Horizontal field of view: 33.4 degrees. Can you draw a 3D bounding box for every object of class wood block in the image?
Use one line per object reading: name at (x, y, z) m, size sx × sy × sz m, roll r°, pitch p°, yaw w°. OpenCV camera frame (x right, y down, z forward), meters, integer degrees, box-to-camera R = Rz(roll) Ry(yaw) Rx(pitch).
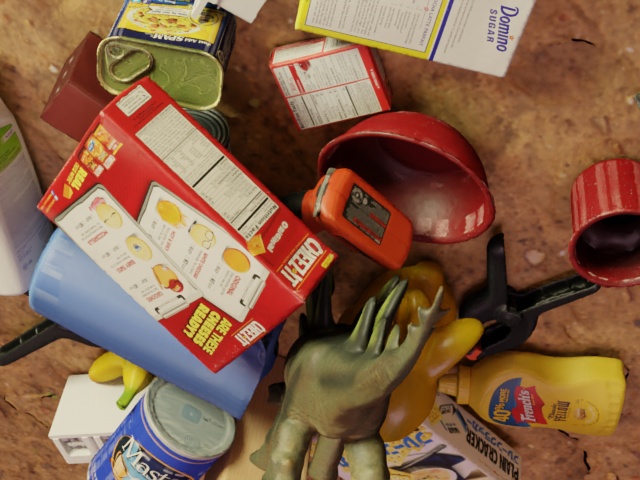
wood block at (-0.066, 0.230, 1.154) m, size 0.090 × 0.206 × 0.090 m, roll 22°, pitch 133°, yaw -13°

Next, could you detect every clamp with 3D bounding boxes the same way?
clamp at (0.201, 0.066, 1.070) m, size 0.120 × 0.039 × 0.172 m, roll 19°, pitch 138°, yaw -1°
clamp at (-0.277, 0.068, 1.152) m, size 0.210 × 0.036 × 0.164 m, roll -3°, pitch 127°, yaw 8°

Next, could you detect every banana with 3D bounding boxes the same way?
banana at (-0.213, 0.137, 1.160) m, size 0.037 × 0.069 × 0.198 m, roll 55°, pitch 165°, yaw -12°

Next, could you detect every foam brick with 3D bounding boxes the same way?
foam brick at (-0.199, -0.130, 0.923) m, size 0.051 × 0.078 × 0.053 m, roll 33°, pitch 129°, yaw -23°

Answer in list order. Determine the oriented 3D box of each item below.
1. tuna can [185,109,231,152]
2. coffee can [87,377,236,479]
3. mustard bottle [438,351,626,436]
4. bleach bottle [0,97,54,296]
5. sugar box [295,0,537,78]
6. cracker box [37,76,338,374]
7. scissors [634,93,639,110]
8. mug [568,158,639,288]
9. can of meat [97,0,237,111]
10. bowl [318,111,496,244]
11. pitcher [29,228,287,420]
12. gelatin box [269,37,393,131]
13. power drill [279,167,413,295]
tuna can at (-0.122, -0.083, 0.949) m, size 0.086 × 0.086 × 0.034 m, roll 5°, pitch 135°, yaw 5°
coffee can at (-0.166, 0.219, 1.111) m, size 0.102 × 0.102 × 0.140 m, roll 28°, pitch 124°, yaw -17°
mustard bottle at (0.223, 0.161, 1.143) m, size 0.191 × 0.058 × 0.096 m, roll 5°, pitch 134°, yaw 6°
bleach bottle at (-0.308, -0.072, 0.995) m, size 0.068 × 0.102 × 0.251 m, roll 6°, pitch 128°, yaw 11°
sugar box at (0.076, -0.194, 0.840) m, size 0.176 × 0.048 × 0.093 m, roll 11°, pitch 134°, yaw -6°
cracker box at (-0.113, -0.008, 0.883) m, size 0.213 × 0.072 × 0.164 m, roll 43°, pitch 139°, yaw -5°
scissors at (0.347, -0.062, 0.939) m, size 0.096 × 0.016 × 0.201 m, roll -14°, pitch 129°, yaw 20°
mug at (0.266, -0.010, 0.956) m, size 0.093 × 0.081 × 0.117 m, roll 4°, pitch 134°, yaw 5°
can of meat at (-0.123, -0.159, 0.878) m, size 0.102 × 0.084 × 0.057 m, roll 10°, pitch 134°, yaw 0°
bowl at (0.082, -0.063, 0.935) m, size 0.162 × 0.055 × 0.162 m, roll 18°, pitch 153°, yaw 9°
pitcher at (-0.156, 0.072, 1.056) m, size 0.243 × 0.145 × 0.149 m, roll 25°, pitch 113°, yaw 0°
gelatin box at (0.010, -0.138, 0.914) m, size 0.089 × 0.030 × 0.073 m, roll -11°, pitch 132°, yaw 18°
power drill at (-0.007, 0.001, 0.993) m, size 0.188 × 0.057 × 0.184 m, roll -11°, pitch 143°, yaw 46°
